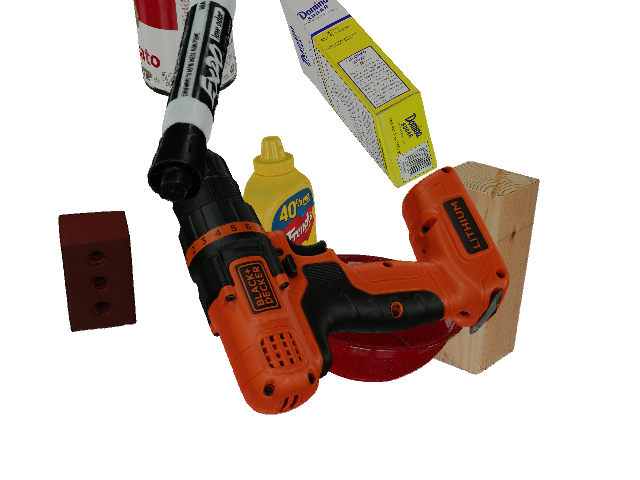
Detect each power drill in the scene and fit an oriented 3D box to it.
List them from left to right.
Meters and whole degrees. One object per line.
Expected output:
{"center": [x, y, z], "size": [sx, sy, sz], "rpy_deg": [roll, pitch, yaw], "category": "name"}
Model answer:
{"center": [0.009, 0.007, 0.669], "size": [0.187, 0.184, 0.057], "rpy_deg": [-12, -28, -21], "category": "power drill"}

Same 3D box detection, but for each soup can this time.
{"center": [-0.091, -0.156, 0.719], "size": [0.068, 0.102, 0.068], "rpy_deg": [0, 36, 0], "category": "soup can"}

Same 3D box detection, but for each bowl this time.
{"center": [0.039, 0.071, 0.895], "size": [0.162, 0.055, 0.162], "rpy_deg": [5, 26, -3], "category": "bowl"}

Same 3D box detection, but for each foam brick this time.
{"center": [-0.174, 0.023, 0.834], "size": [0.053, 0.078, 0.051], "rpy_deg": [-7, 28, -12], "category": "foam brick"}

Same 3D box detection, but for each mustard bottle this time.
{"center": [-0.040, -0.014, 1.097], "size": [0.058, 0.191, 0.096], "rpy_deg": [9, 27, 33], "category": "mustard bottle"}

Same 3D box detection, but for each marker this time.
{"center": [-0.046, -0.057, 0.395], "size": [0.020, 0.020, 0.121], "rpy_deg": [0, 43, 3], "category": "marker"}

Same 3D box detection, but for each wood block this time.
{"center": [0.170, 0.029, 1.177], "size": [0.090, 0.206, 0.090], "rpy_deg": [19, 25, 33], "category": "wood block"}

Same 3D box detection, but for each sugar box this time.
{"center": [0.030, -0.133, 0.886], "size": [0.048, 0.176, 0.093], "rpy_deg": [-27, -38, -5], "category": "sugar box"}
